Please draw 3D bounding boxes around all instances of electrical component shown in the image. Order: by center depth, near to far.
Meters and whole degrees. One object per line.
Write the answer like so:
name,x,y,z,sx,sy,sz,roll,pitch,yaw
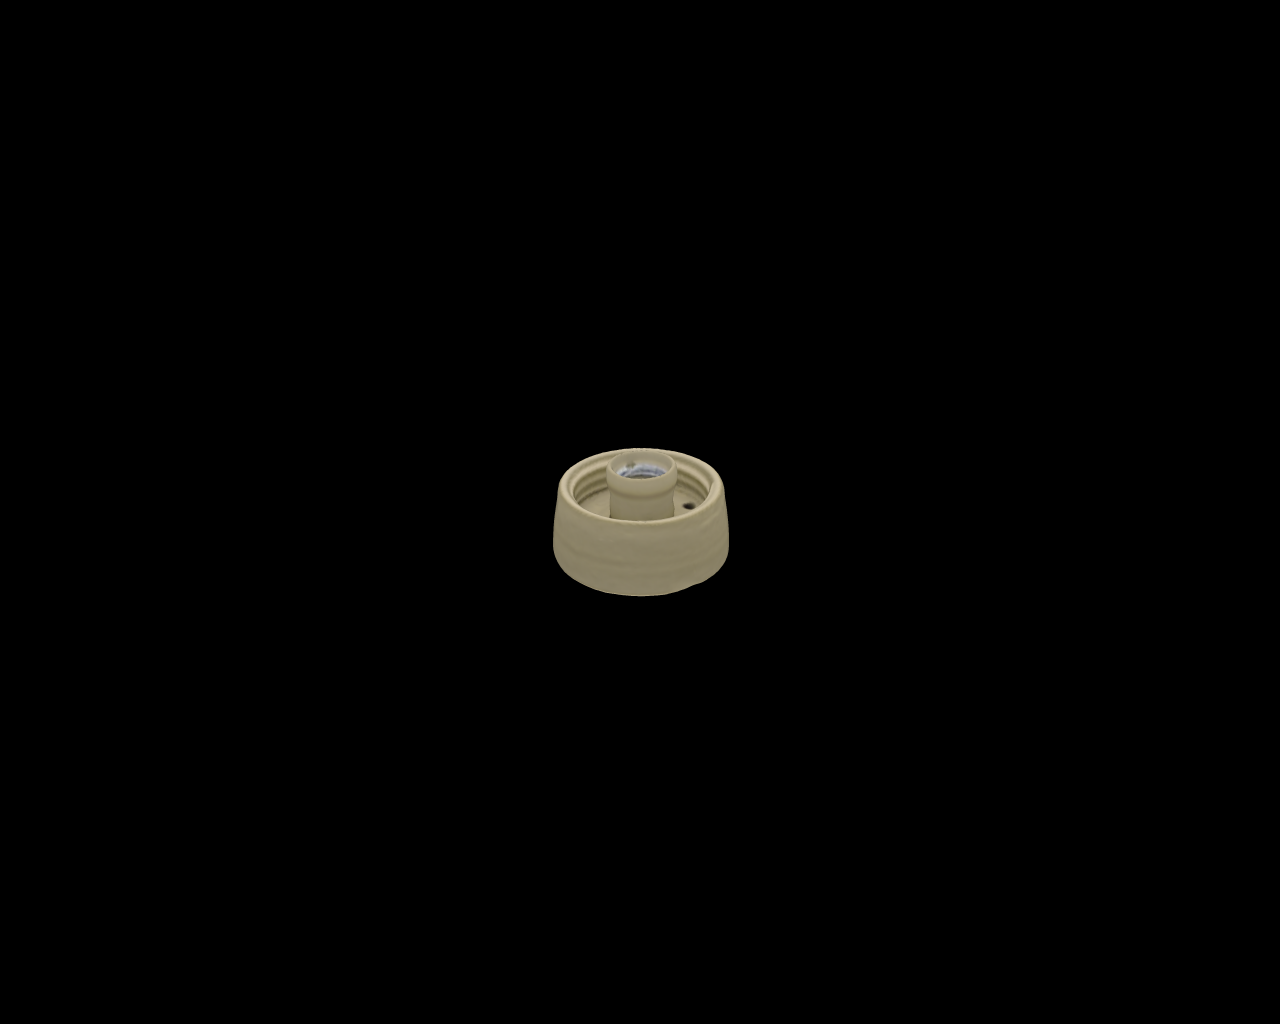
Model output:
electrical component,0.001,-0.003,0.650,0.108,0.060,0.108,0,29,0
